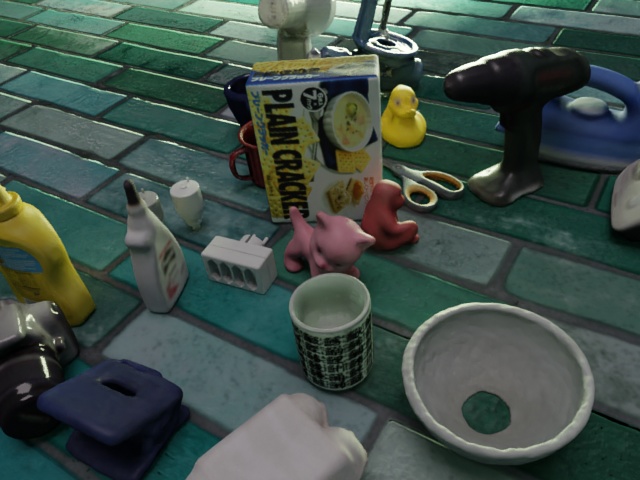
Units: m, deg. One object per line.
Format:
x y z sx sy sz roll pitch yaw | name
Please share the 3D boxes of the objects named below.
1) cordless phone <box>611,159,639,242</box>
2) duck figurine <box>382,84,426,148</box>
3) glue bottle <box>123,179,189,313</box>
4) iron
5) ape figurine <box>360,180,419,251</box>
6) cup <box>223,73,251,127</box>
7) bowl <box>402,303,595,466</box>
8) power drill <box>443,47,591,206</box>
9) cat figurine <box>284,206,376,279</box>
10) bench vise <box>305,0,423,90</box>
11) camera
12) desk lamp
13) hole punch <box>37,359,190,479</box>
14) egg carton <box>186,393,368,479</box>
0.419 -0.098 0.687 0.094 0.185 0.148 10 44 19 | cordless phone
0.134 -0.211 0.931 0.077 0.086 0.104 -9 41 -2 | duck figurine
-0.199 0.002 0.669 0.037 0.173 0.078 1 42 10 | glue bottle
0.397 -0.188 0.827 0.257 0.142 0.119 18 47 26 | iron
0.087 -0.036 0.734 0.076 0.092 0.077 -12 41 -6 | ape figurine
-0.108 -0.214 0.962 0.091 0.095 0.117 -9 41 -2 | cup
0.160 0.142 0.535 0.167 0.075 0.167 -4 41 4 | bowl
0.253 -0.154 0.757 0.230 0.209 0.075 -26 44 -20 | power drill
0.006 0.002 0.682 0.067 0.118 0.127 -33 47 -27 | cat figurine
0.082 -0.348 0.992 0.208 0.220 0.121 -24 44 -18 | bench vise
-0.325 0.137 0.588 0.143 0.101 0.136 -25 44 -20 | camera
-0.047 -0.355 1.022 0.117 0.214 0.203 8 43 16 | desk lamp
-0.196 0.159 0.552 0.108 0.091 0.101 15 46 23 | hole punch
-0.038 0.205 0.495 0.150 0.069 0.107 -34 48 -27 | egg carton
